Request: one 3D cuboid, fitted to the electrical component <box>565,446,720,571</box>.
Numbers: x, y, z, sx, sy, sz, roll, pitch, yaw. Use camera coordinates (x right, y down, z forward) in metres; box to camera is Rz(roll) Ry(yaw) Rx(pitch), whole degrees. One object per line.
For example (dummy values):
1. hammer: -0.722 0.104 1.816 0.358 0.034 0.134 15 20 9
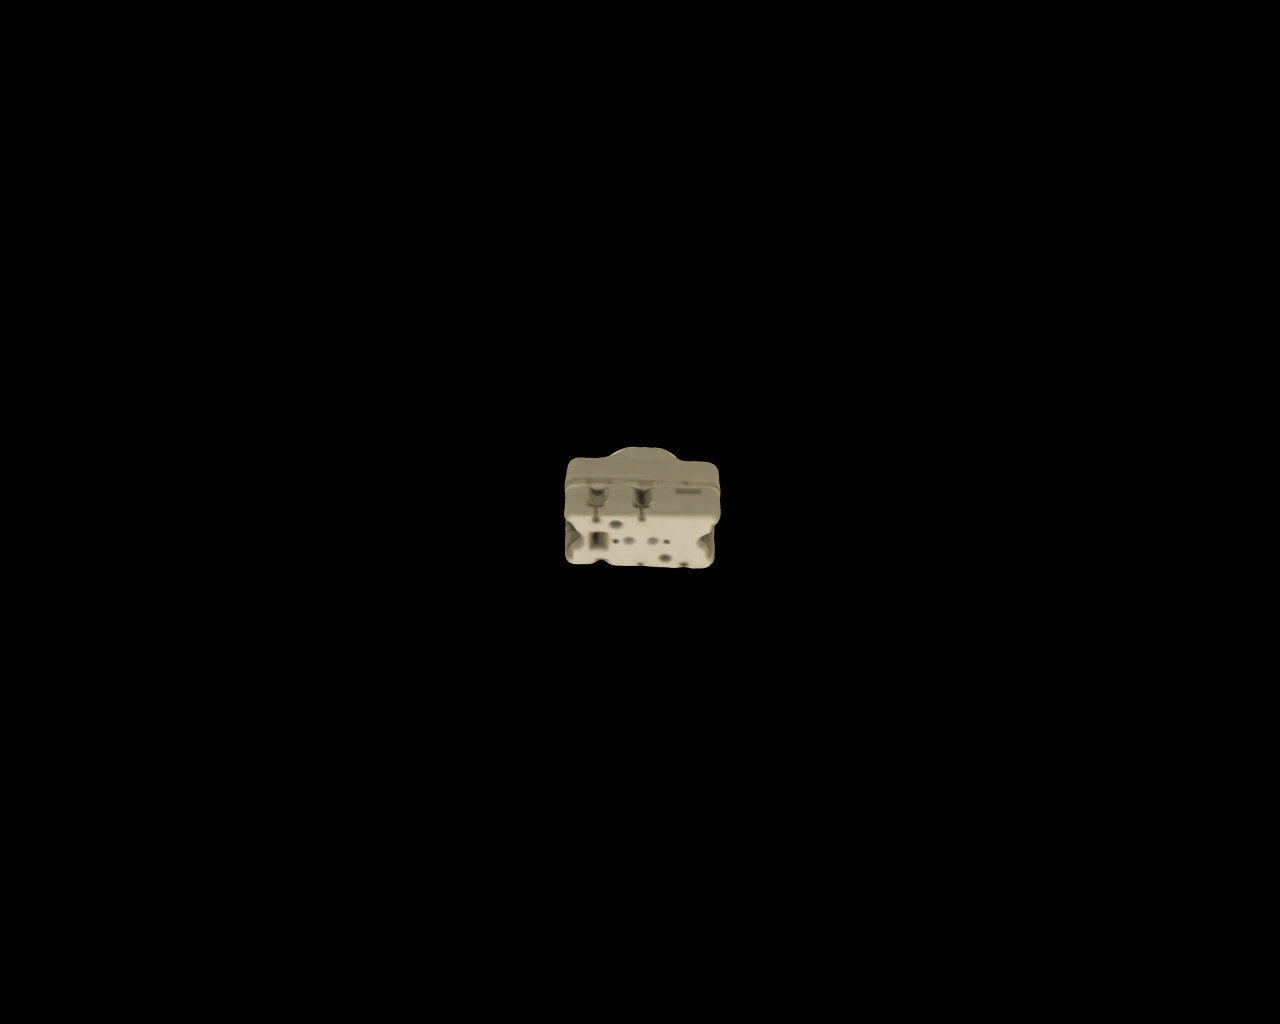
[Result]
1. electrical component: 0.001 -0.003 0.650 0.089 0.056 0.050 2 -43 -2
